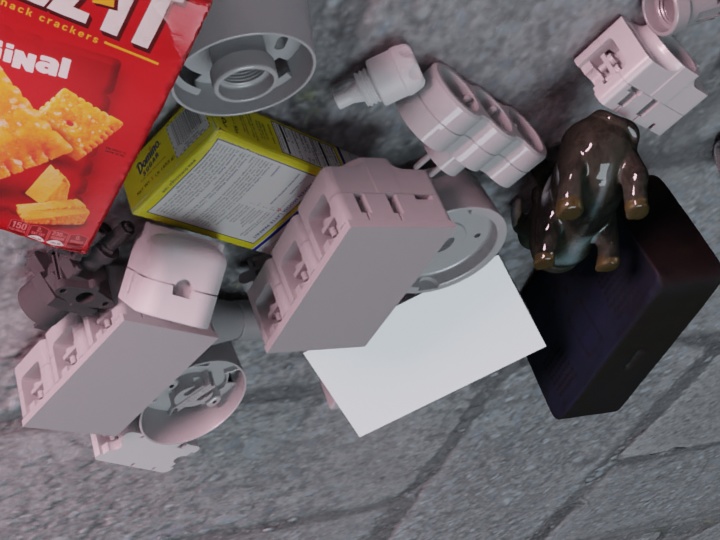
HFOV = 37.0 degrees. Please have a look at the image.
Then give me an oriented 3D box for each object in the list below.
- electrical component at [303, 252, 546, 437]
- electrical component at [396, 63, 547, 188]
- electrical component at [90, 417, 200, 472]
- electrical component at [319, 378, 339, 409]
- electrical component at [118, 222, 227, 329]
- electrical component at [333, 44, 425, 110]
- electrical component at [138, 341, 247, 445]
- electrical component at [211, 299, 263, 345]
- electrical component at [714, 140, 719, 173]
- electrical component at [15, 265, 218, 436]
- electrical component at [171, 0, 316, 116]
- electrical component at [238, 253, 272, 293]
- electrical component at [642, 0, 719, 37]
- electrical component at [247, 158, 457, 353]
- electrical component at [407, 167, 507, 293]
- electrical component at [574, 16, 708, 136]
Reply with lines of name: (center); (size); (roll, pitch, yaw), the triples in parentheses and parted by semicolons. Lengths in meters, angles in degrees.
electrical component: (0.054, 0.055, 0.959); (0.186, 0.060, 0.105); (-27, 118, 8)
electrical component: (0.072, -0.095, 0.799); (0.074, 0.052, 0.138); (-40, 144, 26)
electrical component: (-0.199, 0.143, 0.983); (0.050, 0.055, 0.089); (-37, 145, 22)
electrical component: (0.013, 0.092, 1.042); (0.083, 0.047, 0.075); (-3, 143, -28)
electrical component: (-0.132, 0.002, 0.758); (0.054, 0.095, 0.059); (16, 89, -21)
electrical component: (0.011, -0.127, 0.732); (0.061, 0.035, 0.035); (-24, 148, 8)
electrical component: (-0.150, 0.101, 0.942); (0.099, 0.064, 0.099); (-15, 147, -10)
electrical component: (-0.109, 0.043, 0.904); (0.065, 0.044, 0.044); (0, 142, -39)
electrical component: (0.359, -0.117, 0.944); (0.077, 0.043, 0.079); (-20, 148, -3)
electrical component: (-0.199, 0.065, 0.863); (0.089, 0.061, 0.150); (16, 132, -44)
electrical component: (-0.076, -0.140, 0.656); (0.099, 0.064, 0.099); (-14, 160, -5)
electrical component: (-0.060, 0.012, 0.885); (0.066, 0.048, 0.055); (-22, 140, 1)
electrical component: (0.231, -0.191, 0.765); (0.046, 0.040, 0.040); (-18, 148, -18)
electrical component: (-0.012, -0.008, 0.786); (0.089, 0.061, 0.150); (-1, 143, -33)
electrical component: (0.057, -0.037, 0.866); (0.108, 0.060, 0.108); (-15, 147, -10)
electrical component: (0.215, -0.147, 0.808); (0.089, 0.050, 0.056); (15, 133, -44)
